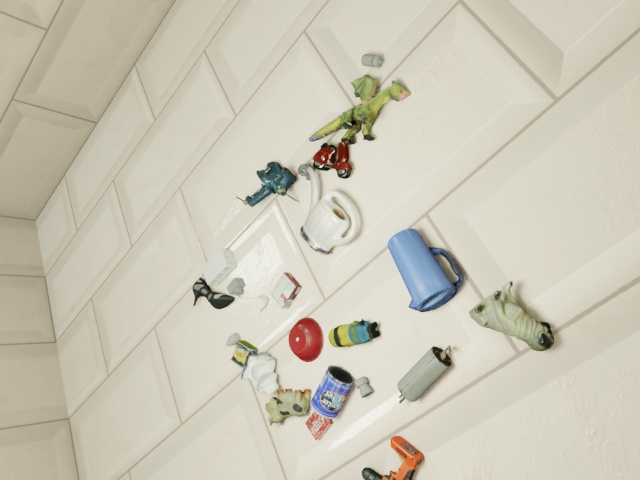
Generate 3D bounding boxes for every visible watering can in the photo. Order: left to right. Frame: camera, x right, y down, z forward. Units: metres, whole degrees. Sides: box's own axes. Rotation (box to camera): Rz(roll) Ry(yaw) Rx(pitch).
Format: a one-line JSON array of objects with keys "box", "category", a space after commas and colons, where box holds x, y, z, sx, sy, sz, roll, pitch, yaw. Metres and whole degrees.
[{"box": [0.006, -0.094, 1.870, 0.221, 0.103, 0.354, -54, 53, 21], "category": "watering can"}]

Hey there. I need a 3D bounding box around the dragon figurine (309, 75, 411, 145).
[{"box": [0.133, -0.481, 1.859, 0.410, 0.120, 0.246, 1, 66, 39], "category": "dragon figurine"}]

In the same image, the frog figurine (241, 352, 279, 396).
[{"box": [-0.208, 0.507, 1.948, 0.160, 0.121, 0.138, 26, 87, 24], "category": "frog figurine"}]
